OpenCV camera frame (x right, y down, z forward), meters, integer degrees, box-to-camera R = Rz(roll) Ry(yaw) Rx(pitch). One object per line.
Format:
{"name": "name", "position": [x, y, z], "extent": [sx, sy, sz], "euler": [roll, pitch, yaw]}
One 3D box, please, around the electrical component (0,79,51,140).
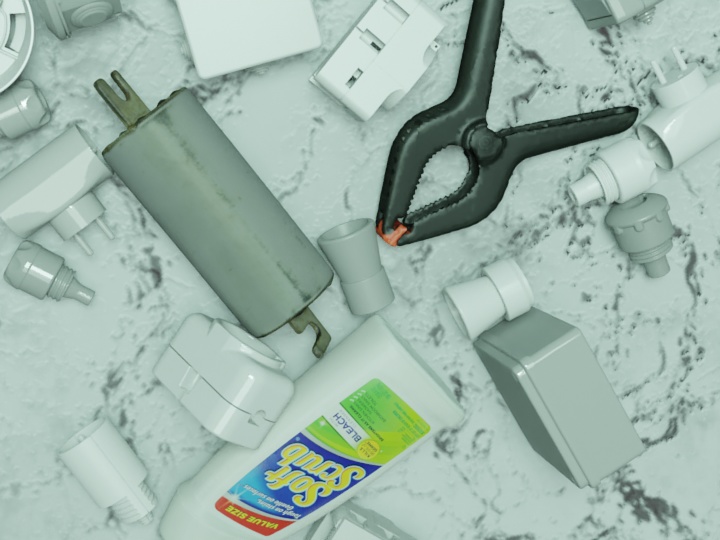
{"name": "electrical component", "position": [-0.246, -0.104, 0.738], "extent": [0.061, 0.035, 0.035], "euler": [-26, 101, -1]}

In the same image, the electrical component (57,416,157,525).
{"name": "electrical component", "position": [-0.178, 0.151, 0.781], "extent": [0.043, 0.043, 0.081], "euler": [-35, 102, -2]}

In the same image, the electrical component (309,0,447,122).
{"name": "electrical component", "position": [0.015, -0.152, 0.761], "extent": [0.056, 0.050, 0.089], "euler": [39, 92, -12]}

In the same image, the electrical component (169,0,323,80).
{"name": "electrical component", "position": [-0.081, -0.184, 0.743], "extent": [0.100, 0.048, 0.099], "euler": [-17, 101, -6]}

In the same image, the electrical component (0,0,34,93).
{"name": "electrical component", "position": [-0.266, -0.163, 0.708], "extent": [0.099, 0.064, 0.099], "euler": [-6, 110, -16]}

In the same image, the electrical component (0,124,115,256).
{"name": "electrical component", "position": [-0.204, -0.047, 0.748], "extent": [0.077, 0.043, 0.079], "euler": [-37, 102, -2]}

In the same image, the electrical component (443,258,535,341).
{"name": "electrical component", "position": [0.096, 0.021, 0.802], "extent": [0.055, 0.045, 0.045], "euler": [-27, 101, -4]}

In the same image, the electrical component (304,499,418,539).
{"name": "electrical component", "position": [-0.019, 0.259, 0.811], "extent": [0.089, 0.061, 0.150], "euler": [32, 93, -12]}

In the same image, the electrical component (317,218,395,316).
{"name": "electrical component", "position": [0.000, 0.000, 0.787], "extent": [0.044, 0.044, 0.065], "euler": [-22, 105, -5]}

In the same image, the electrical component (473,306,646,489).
{"name": "electrical component", "position": [0.143, 0.090, 0.787], "extent": [0.056, 0.109, 0.108], "euler": [-32, 102, -5]}

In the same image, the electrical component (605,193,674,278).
{"name": "electrical component", "position": [0.217, -0.024, 0.814], "extent": [0.048, 0.048, 0.062], "euler": [-27, 108, -4]}

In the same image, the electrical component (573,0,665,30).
{"name": "electrical component", "position": [0.179, -0.214, 0.770], "extent": [0.061, 0.061, 0.096], "euler": [-31, 101, -3]}

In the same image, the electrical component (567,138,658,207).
{"name": "electrical component", "position": [0.186, -0.069, 0.803], "extent": [0.062, 0.043, 0.043], "euler": [-27, 101, -2]}

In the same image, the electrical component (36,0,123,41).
{"name": "electrical component", "position": [-0.193, -0.196, 0.710], "extent": [0.051, 0.080, 0.080], "euler": [-21, 101, -10]}

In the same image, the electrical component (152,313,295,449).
{"name": "electrical component", "position": [-0.094, 0.073, 0.755], "extent": [0.054, 0.095, 0.059], "euler": [31, 94, -48]}

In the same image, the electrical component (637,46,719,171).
{"name": "electrical component", "position": [0.243, -0.127, 0.800], "extent": [0.077, 0.043, 0.079], "euler": [-34, 105, -4]}

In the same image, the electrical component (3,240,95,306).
{"name": "electrical component", "position": [-0.217, 0.006, 0.759], "extent": [0.061, 0.035, 0.035], "euler": [29, 93, -14]}
